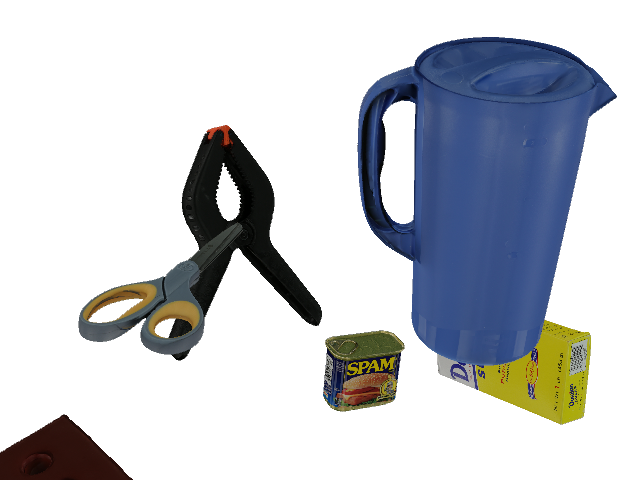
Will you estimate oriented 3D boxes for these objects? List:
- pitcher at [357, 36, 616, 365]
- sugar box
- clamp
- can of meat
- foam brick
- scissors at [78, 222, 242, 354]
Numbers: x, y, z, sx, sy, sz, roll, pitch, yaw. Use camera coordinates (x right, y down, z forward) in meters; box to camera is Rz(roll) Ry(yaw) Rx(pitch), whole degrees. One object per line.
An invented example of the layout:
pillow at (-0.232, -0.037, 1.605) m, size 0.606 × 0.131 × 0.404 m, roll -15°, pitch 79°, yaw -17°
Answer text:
pitcher at (0.121, -0.027, 0.832) m, size 0.149 × 0.243 × 0.144 m, roll 25°, pitch 37°, yaw 34°
sugar box at (0.202, 0.122, 1.140) m, size 0.048 × 0.093 × 0.177 m, roll -9°, pitch 17°, yaw -41°
clamp at (-0.072, -0.001, 0.993) m, size 0.164 × 0.210 × 0.036 m, roll -3°, pitch 0°, yaw -37°
can of meat at (0.055, 0.172, 1.406) m, size 0.102 × 0.084 × 0.057 m, roll -5°, pitch 25°, yaw -22°
foam brick at (-0.112, 0.129, 0.481) m, size 0.052 × 0.051 × 0.078 m, roll -31°, pitch 44°, yaw -31°
scissors at (-0.092, 0.035, 0.808) m, size 0.096 × 0.016 × 0.201 m, roll 24°, pitch 33°, yaw 30°
